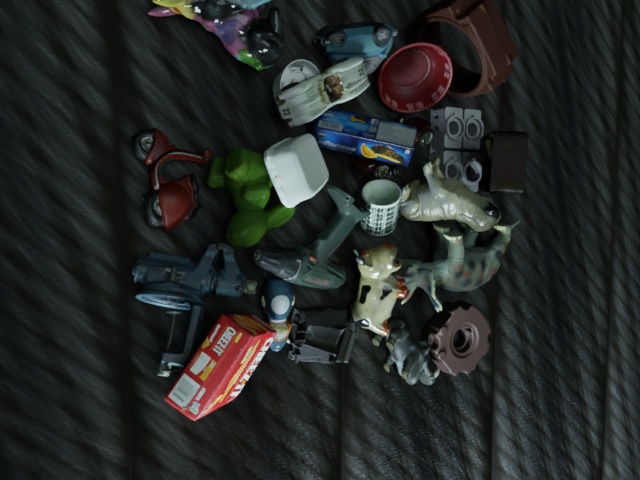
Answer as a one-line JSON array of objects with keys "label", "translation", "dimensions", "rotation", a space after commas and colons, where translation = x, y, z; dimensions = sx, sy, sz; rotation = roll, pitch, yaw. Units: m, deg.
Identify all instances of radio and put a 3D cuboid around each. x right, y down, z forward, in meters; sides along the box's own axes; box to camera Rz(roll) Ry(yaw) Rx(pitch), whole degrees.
[{"label": "radio", "translation": [0.403, -0.169, 1.197], "dimensions": [0.073, 0.229, 0.131], "rotation": [4, 97, 11]}]

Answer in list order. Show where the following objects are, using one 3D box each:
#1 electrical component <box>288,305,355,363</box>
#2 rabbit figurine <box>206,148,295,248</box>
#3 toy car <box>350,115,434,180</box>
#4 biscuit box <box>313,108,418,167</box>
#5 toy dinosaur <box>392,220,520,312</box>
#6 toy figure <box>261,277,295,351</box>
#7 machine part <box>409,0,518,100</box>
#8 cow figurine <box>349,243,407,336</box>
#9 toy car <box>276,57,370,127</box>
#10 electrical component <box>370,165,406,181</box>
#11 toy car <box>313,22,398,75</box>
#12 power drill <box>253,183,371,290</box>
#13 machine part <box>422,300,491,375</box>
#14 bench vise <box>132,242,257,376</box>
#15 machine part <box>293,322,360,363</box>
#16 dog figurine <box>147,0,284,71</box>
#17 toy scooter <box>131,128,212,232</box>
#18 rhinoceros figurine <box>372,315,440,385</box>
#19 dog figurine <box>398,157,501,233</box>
[{"label": "electrical component", "translation": [0.006, 0.195, 1.122], "dimensions": [0.134, 0.058, 0.114], "rotation": [2, 96, -26]}, {"label": "rabbit figurine", "translation": [-0.134, -0.065, 1.000], "dimensions": [0.159, 0.121, 0.170], "rotation": [15, 73, -48]}, {"label": "toy car", "translation": [0.156, -0.198, 1.147], "dimensions": [0.202, 0.089, 0.053], "rotation": [-37, 142, -21]}, {"label": "biscuit box", "translation": [0.087, -0.206, 1.071], "dimensions": [0.203, 0.062, 0.059], "rotation": [13, 61, 3]}, {"label": "toy dinosaur", "translation": [0.337, 0.055, 1.247], "dimensions": [0.405, 0.131, 0.192], "rotation": [-5, 109, -30]}, {"label": "toy figure", "translation": [-0.086, 0.151, 1.075], "dimensions": [0.064, 0.058, 0.154], "rotation": [2, 96, 12]}, {"label": "machine part", "translation": [0.295, -0.403, 1.131], "dimensions": [0.087, 0.201, 0.201], "rotation": [-44, 112, -17]}, {"label": "cow figurine", "translation": [0.116, 0.096, 1.136], "dimensions": [0.127, 0.085, 0.194], "rotation": [16, 109, -7]}, {"label": "toy car", "translation": [0.007, -0.283, 1.020], "dimensions": [0.202, 0.056, 0.073], "rotation": [-33, 121, -20]}, {"label": "electrical component", "translation": [0.155, -0.147, 1.161], "dimensions": [0.094, 0.063, 0.021], "rotation": [-28, 106, -23]}, {"label": "toy car", "translation": [0.073, -0.381, 1.082], "dimensions": [0.162, 0.109, 0.102], "rotation": [-14, 119, -16]}, {"label": "power drill", "translation": [-0.002, -0.003, 1.046], "dimensions": [0.231, 0.086, 0.207], "rotation": [32, 85, -46]}, {"label": "machine part", "translation": [0.332, 0.234, 1.288], "dimensions": [0.179, 0.056, 0.179], "rotation": [-3, 96, -28]}, {"label": "bench vise", "translation": [-0.229, 0.121, 0.953], "dimensions": [0.223, 0.129, 0.240], "rotation": [14, 71, -19]}, {"label": "machine part", "translation": [0.013, 0.201, 1.073], "dimensions": [0.139, 0.039, 0.084], "rotation": [24, 89, -27]}, {"label": "dog figurine", "translation": [-0.186, -0.393, 0.951], "dimensions": [0.219, 0.109, 0.191], "rotation": [-12, 102, -21]}, {"label": "toy scooter", "translation": [-0.254, -0.109, 0.958], "dimensions": [0.135, 0.075, 0.183], "rotation": [-10, 94, -26]}, {"label": "rhinoceros figurine", "translation": [0.199, 0.257, 1.220], "dimensions": [0.112, 0.073, 0.190], "rotation": [-42, 110, -28]}, {"label": "dog figurine", "translation": [0.266, -0.061, 1.152], "dimensions": [0.190, 0.172, 0.121], "rotation": [47, 36, 8]}]
